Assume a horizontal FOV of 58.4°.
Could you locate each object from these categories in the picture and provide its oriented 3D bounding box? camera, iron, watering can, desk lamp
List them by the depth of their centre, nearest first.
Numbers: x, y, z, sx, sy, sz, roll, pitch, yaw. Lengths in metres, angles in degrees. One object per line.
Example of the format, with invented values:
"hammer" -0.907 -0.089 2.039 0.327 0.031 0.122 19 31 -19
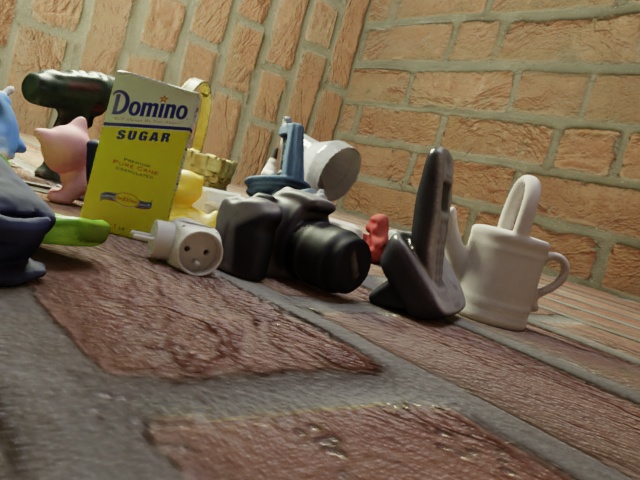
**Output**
"camera" -0.021 -0.001 0.614 0.136 0.101 0.144 20 7 41
"watering can" 0.234 0.008 0.739 0.173 0.194 0.100 13 5 -17
"iron" -0.609 -0.212 0.949 0.118 0.141 0.259 16 5 12
"desk lamp" -0.033 -0.115 1.181 0.202 0.213 0.118 19 6 36

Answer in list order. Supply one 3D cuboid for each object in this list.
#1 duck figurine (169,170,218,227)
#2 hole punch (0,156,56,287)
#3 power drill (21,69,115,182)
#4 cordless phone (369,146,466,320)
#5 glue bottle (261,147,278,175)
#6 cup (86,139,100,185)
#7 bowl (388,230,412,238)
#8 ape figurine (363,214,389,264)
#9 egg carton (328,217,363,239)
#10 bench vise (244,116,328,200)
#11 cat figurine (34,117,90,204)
"duck figurine" -0.176 -0.048 0.752 0.104 0.086 0.077 15 5 1
"hole punch" -0.222 -0.025 0.343 0.101 0.091 0.109 16 5 14
"power drill" -0.429 -0.205 1.031 0.075 0.208 0.230 18 6 26
"cordless phone" 0.135 -0.006 0.655 0.094 0.185 0.148 17 6 22
"glue bottle" -0.124 -0.134 1.346 0.037 0.173 0.078 16 5 6
"cup" -0.244 -0.068 0.725 0.117 0.095 0.092 16 5 11
"bowl" 0.186 0.038 0.949 0.167 0.075 0.167 15 5 -1
"ape figurine" 0.101 -0.005 1.062 0.076 0.092 0.077 14 5 -11
"egg carton" 0.008 0.003 0.833 0.107 0.069 0.150 15 5 -4
"bench vise" -0.044 -0.107 1.030 0.206 0.220 0.122 18 6 33
"cat figurine" -0.318 -0.104 0.770 0.128 0.118 0.067 13 6 -25
